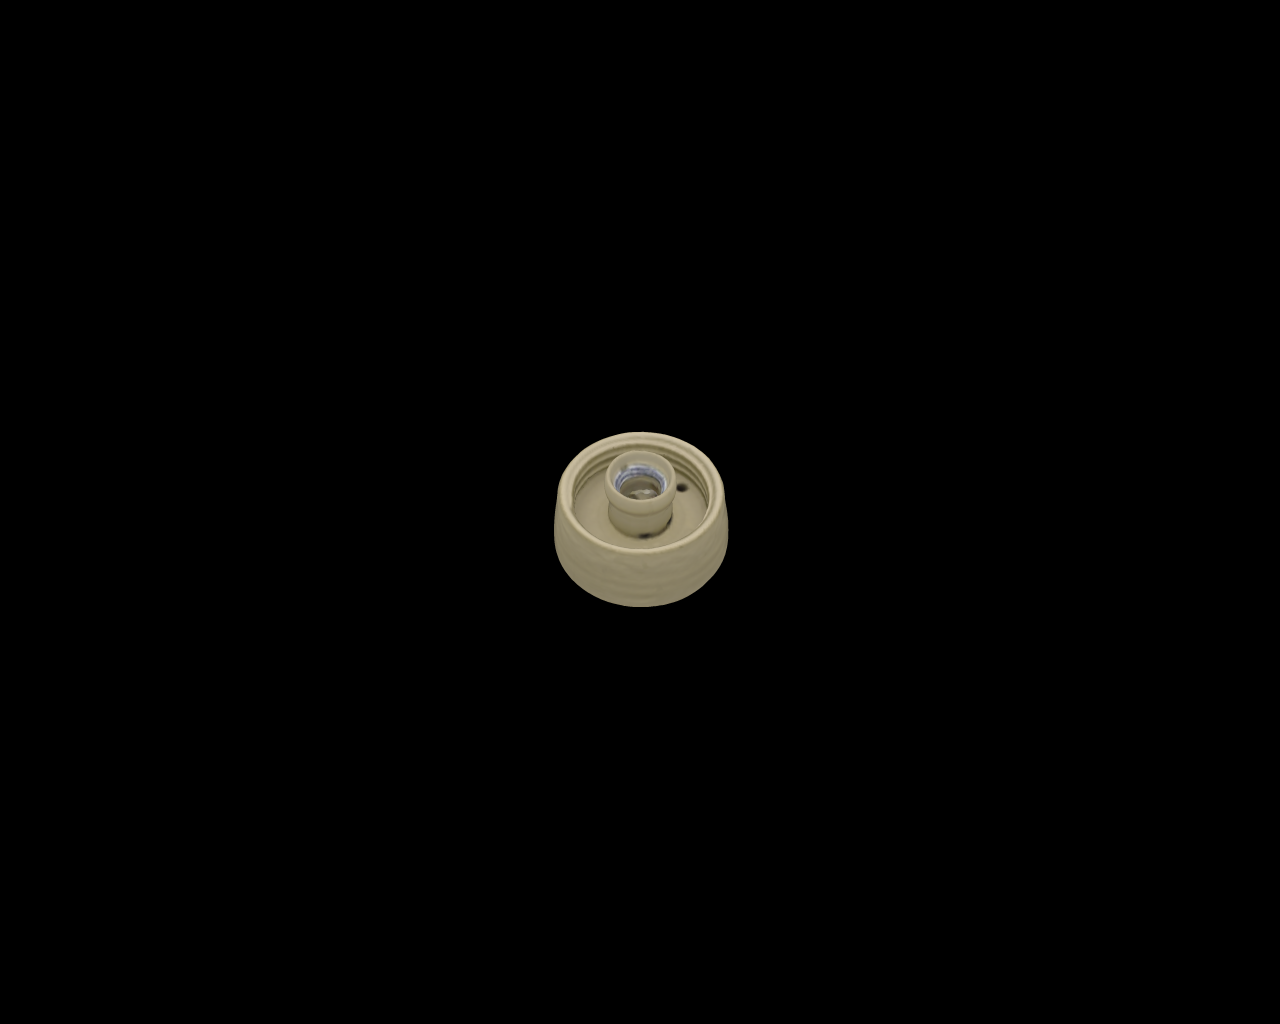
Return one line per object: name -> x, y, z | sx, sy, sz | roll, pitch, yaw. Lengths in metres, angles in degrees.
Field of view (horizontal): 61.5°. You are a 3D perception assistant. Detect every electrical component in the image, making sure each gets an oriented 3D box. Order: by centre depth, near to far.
electrical component -> 0.001, -0.003, 0.650 | 0.108, 0.108, 0.060 | 0, -40, 0
